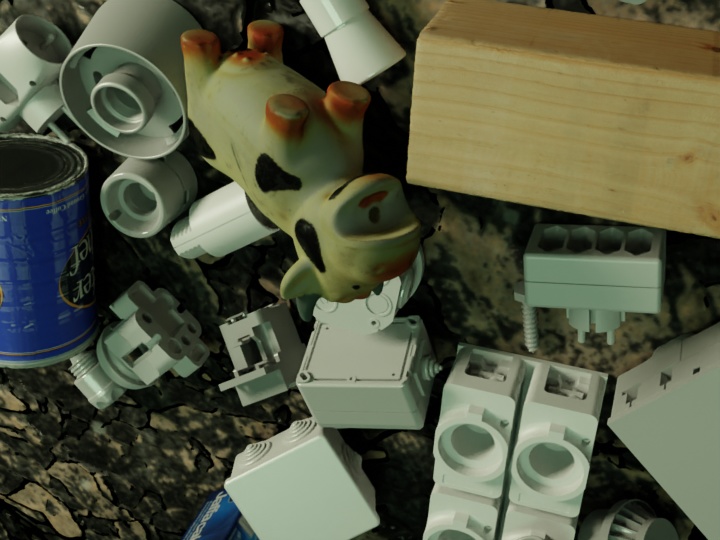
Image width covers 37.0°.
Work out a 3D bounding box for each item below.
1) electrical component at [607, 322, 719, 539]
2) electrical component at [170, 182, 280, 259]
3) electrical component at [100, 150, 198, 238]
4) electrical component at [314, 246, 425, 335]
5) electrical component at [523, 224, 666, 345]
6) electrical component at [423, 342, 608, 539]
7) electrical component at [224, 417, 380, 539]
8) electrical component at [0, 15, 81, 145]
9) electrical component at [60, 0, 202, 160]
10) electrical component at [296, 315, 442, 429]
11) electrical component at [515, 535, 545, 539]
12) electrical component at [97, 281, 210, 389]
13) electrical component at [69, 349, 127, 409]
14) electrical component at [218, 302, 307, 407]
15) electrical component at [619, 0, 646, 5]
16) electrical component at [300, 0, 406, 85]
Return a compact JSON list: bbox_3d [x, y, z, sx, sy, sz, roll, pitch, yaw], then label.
[{"bbox_3d":[0.246,0.116,0.702,0.089,0.061,0.150,-35,102,32],"label":"electrical component"},{"bbox_3d":[-0.097,-0.033,0.750,0.081,0.043,0.043,-23,109,29],"label":"electrical component"},{"bbox_3d":[-0.149,-0.054,0.754,0.055,0.047,0.055,9,121,15],"label":"electrical component"},{"bbox_3d":[0.000,0.000,0.729,0.080,0.051,0.080,9,121,15],"label":"electrical component"},{"bbox_3d":[0.151,0.015,0.687,0.083,0.047,0.075,3,119,18],"label":"electrical component"},{"bbox_3d":[0.107,0.155,0.774,0.105,0.060,0.186,11,122,13],"label":"electrical component"},{"bbox_3d":[-0.043,0.168,0.828,0.100,0.048,0.099,-28,106,10],"label":"electrical component"},{"bbox_3d":[-0.225,-0.122,0.744,0.079,0.043,0.077,46,123,-9],"label":"electrical component"},{"bbox_3d":[-0.148,-0.126,0.717,0.099,0.064,0.099,12,135,12],"label":"electrical component"},{"bbox_3d":[0.013,0.074,0.756,0.096,0.061,0.061,-2,136,20],"label":"electrical component"},{"bbox_3d":[0.122,0.219,0.733,0.078,0.058,0.057,-32,107,31],"label":"electrical component"},{"bbox_3d":[-0.162,0.054,0.815,0.057,0.058,0.078,-37,102,29],"label":"electrical component"},{"bbox_3d":[-0.216,0.080,0.862,0.035,0.035,0.061,-34,101,32],"label":"electrical component"},{"bbox_3d":[-0.067,0.058,0.777,0.042,0.081,0.063,-22,87,28],"label":"electrical component"},{"bbox_3d":[0.143,-0.163,0.573,0.040,0.078,0.040,3,128,4],"label":"electrical component"},{"bbox_3d":[-0.007,-0.147,0.655,0.044,0.044,0.065,-26,103,30],"label":"electrical component"}]
